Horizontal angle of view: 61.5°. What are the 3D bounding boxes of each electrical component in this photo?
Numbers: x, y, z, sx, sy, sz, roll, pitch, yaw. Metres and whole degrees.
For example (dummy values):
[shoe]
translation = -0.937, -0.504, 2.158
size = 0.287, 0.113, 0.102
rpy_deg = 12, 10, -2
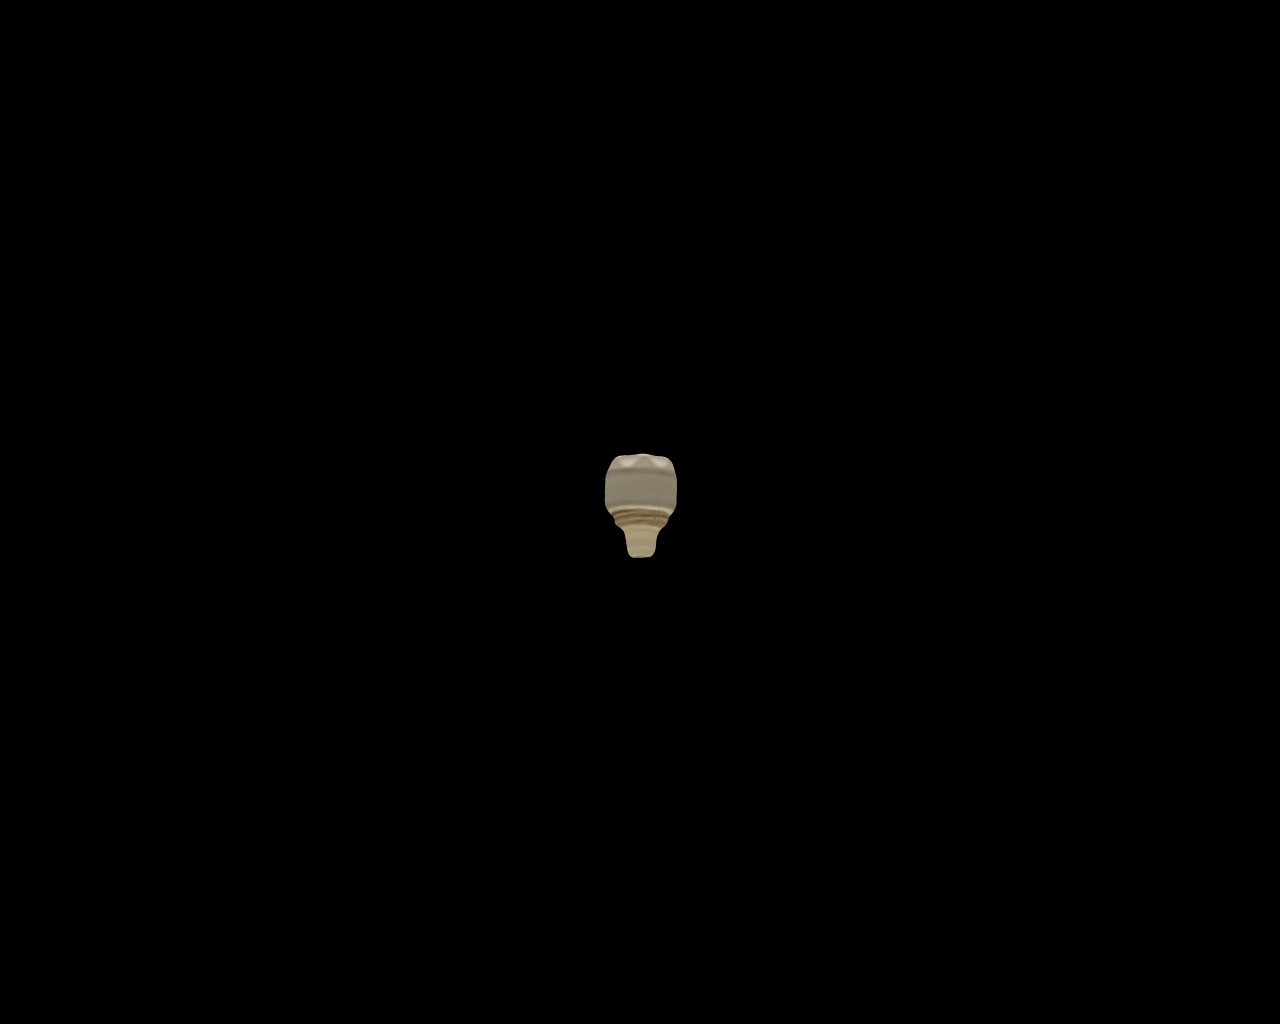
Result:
[electrical component]
translation = 0.001, -0.003, 0.650
size = 0.043, 0.062, 0.043
rpy_deg = 0, -9, 0
